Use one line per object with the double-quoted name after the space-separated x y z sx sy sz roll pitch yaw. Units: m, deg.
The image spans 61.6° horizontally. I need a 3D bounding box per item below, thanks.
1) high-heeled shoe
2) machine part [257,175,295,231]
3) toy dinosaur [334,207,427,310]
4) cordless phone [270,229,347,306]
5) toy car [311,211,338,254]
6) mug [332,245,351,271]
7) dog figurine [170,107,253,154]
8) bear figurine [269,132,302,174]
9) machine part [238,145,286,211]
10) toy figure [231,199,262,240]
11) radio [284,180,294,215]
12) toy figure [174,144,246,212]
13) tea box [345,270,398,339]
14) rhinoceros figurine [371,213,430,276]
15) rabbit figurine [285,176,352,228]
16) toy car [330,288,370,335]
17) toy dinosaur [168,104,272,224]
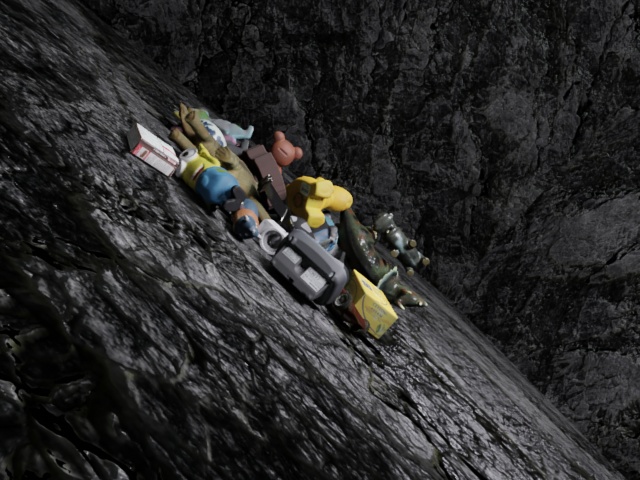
-0.043 0.031 1.249 0.249 0.086 0.145 24 38 4 "high-heeled shoe"
-0.096 -0.084 1.205 0.084 0.039 0.138 -104 168 -47 "machine part"
0.113 0.034 1.405 0.405 0.131 0.192 57 1 5 "toy dinosaur"
-0.018 0.069 1.046 0.147 0.089 0.184 42 -10 15 "cordless phone"
-0.003 -0.004 1.406 0.162 0.109 0.102 -127 -161 -56 "toy car"
0.088 0.061 1.566 0.110 0.081 0.107 41 -3 46 "mug"
-0.306 -0.275 1.473 0.219 0.108 0.191 16 58 -12 "dog figurine"
-0.151 -0.233 1.651 0.120 0.196 0.132 36 8 -14 "bear figurine"
-0.154 -0.154 1.372 0.180 0.056 0.179 43 -33 37 "machine part"
-0.147 -0.038 1.068 0.064 0.057 0.155 31 15 -19 "toy figure"
-0.107 -0.125 1.577 0.131 0.073 0.229 38 -5 46 "radio"
-0.218 -0.113 1.060 0.180 0.082 0.089 36 -24 28 "toy figure"
0.103 0.141 1.214 0.098 0.068 0.170 39 8 -15 "tea box"
0.211 0.008 1.414 0.190 0.073 0.112 49 12 -21 "rhinoceros figurine"
0.000 -0.102 1.382 0.173 0.121 0.163 -4 15 -39 "rabbit figurine"
0.040 0.120 1.085 0.089 0.053 0.202 59 -1 -28 "toy car"
-0.204 -0.142 1.228 0.472 0.105 0.198 55 8 22 "toy dinosaur"
